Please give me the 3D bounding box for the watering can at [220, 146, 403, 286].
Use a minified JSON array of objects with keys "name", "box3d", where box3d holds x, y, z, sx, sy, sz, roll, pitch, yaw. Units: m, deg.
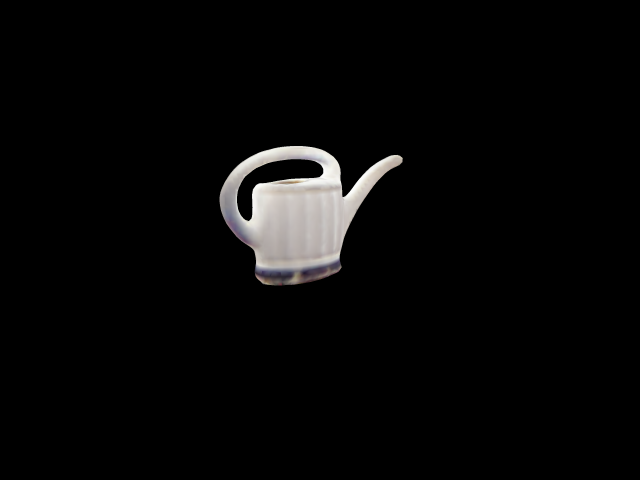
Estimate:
[{"name":"watering can","box3d":[0.003,-0.043,0.850,0.349,0.222,0.104,-7,12,-31]}]
